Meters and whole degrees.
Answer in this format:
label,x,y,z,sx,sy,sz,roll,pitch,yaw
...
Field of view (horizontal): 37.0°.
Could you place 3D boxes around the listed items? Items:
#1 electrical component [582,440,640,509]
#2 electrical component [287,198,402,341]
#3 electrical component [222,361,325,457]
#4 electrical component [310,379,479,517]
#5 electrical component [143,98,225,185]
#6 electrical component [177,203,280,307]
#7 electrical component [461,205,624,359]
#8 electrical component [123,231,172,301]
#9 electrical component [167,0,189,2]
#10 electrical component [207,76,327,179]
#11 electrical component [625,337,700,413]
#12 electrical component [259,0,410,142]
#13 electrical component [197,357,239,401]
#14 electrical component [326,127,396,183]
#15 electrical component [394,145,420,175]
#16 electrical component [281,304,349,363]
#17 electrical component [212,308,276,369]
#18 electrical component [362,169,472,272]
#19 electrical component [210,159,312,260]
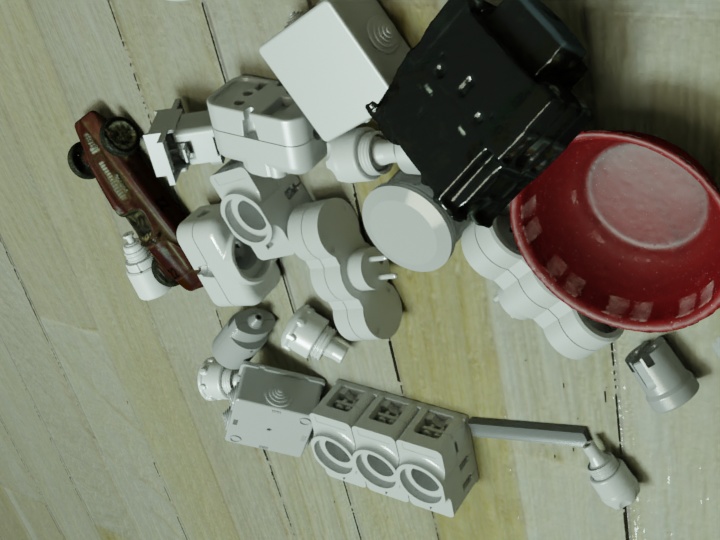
label,x,y,z,sx,sy,sz,roll,pitch,yaw
electrical component,0.212,0.173,0.923,0.035,0.035,0.061,-23,106,48
electrical component,0.000,0.000,0.927,0.074,0.052,0.138,-6,121,43
electrical component,-0.090,0.146,1.111,0.100,0.048,0.099,14,139,-6
electrical component,0.031,0.175,1.053,0.150,0.061,0.089,12,132,32
electrical component,-0.148,-0.114,0.931,0.064,0.081,0.042,-7,126,9
electrical component,-0.120,-0.014,1.012,0.059,0.053,0.095,-4,122,42
electrical component,0.132,0.015,0.831,0.138,0.052,0.074,44,141,-2
electrical component,-0.224,-0.005,1.117,0.040,0.040,0.078,2,126,38
electrical component,-0.141,-0.243,0.820,0.078,0.058,0.057,32,137,12
electrical component,-0.073,-0.116,0.881,0.095,0.053,0.059,16,134,28
electrical component,0.230,0.079,0.821,0.046,0.040,0.040,55,140,-5
electrical component,-0.012,-0.156,0.799,0.100,0.048,0.099,-22,110,48
electrical component,-0.140,0.118,1.158,0.062,0.048,0.048,-1,125,32
electrical component,0.007,-0.091,0.846,0.062,0.043,0.043,-1,124,39
electrical component,0.064,-0.105,0.786,0.077,0.043,0.079,8,130,35
electrical component,-0.041,0.066,1.029,0.062,0.048,0.048,31,140,4
electrical component,-0.116,0.065,1.089,0.043,0.043,0.081,42,141,0
electrical component,0.047,-0.043,0.851,0.080,0.051,0.080,23,137,23
electrical component,-0.083,-0.058,0.941,0.050,0.055,0.089,-10,118,44
